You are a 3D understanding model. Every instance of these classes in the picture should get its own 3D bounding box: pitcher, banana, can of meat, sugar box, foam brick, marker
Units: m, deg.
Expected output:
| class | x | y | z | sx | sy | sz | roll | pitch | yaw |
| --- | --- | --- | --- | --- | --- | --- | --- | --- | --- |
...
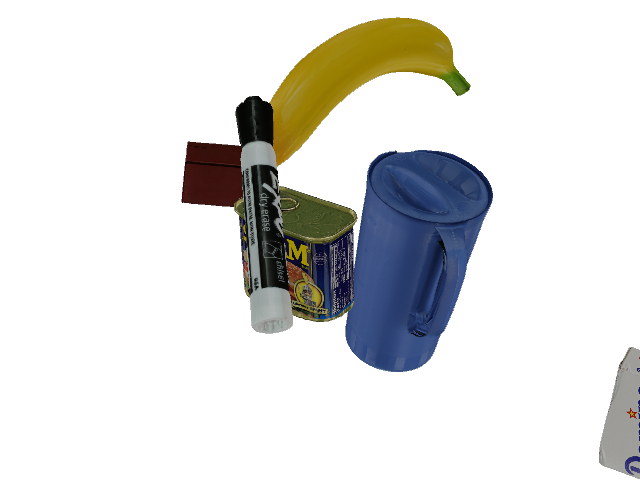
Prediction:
| class | x | y | z | sx | sy | sz | roll | pitch | yaw |
| --- | --- | --- | --- | --- | --- | --- | --- | --- | --- |
| pitcher | 0.100 | 0.035 | 1.172 | 0.145 | 0.243 | 0.149 | 25 | 41 | 18 |
| banana | 0.028 | -0.109 | 0.716 | 0.197 | 0.069 | 0.037 | -24 | 2 | -34 |
| can of meat | -0.020 | 0.012 | 0.878 | 0.102 | 0.084 | 0.057 | 20 | 36 | 33 |
| sugar box | 0.303 | 0.152 | 0.796 | 0.176 | 0.093 | 0.048 | 15 | 27 | 23 |
| foam brick | -0.111 | -0.072 | 1.167 | 0.078 | 0.051 | 0.053 | 5 | 29 | -6 |
| marker | -0.027 | -0.015 | 0.503 | 0.020 | 0.121 | 0.020 | -5 | -26 | -3 |
